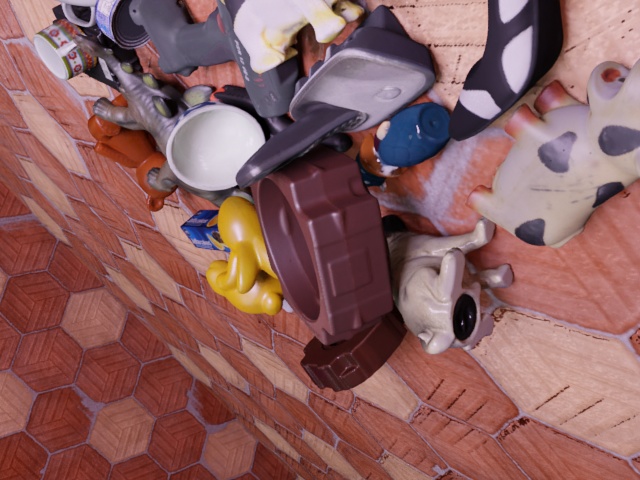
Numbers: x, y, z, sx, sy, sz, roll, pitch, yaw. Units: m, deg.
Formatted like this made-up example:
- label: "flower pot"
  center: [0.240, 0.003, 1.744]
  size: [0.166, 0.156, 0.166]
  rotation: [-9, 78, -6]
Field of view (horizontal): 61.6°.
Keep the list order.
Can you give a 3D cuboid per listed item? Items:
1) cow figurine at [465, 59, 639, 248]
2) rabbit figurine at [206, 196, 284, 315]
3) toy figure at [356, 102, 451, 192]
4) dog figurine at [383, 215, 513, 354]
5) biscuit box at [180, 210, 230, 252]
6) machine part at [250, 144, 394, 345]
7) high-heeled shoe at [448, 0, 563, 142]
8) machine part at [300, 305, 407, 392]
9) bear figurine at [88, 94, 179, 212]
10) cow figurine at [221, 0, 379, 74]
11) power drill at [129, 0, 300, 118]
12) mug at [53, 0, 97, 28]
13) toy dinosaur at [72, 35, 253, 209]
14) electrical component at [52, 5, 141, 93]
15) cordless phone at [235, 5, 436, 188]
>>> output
- label: "cow figurine"
  center: [0.207, -0.061, 0.416]
  size: [0.127, 0.085, 0.194]
  rotation: [41, 150, 17]
- label: "rabbit figurine"
  center: [-0.109, 0.023, 0.790]
  size: [0.162, 0.122, 0.173]
  rotation: [-128, 26, -56]
- label: "toy figure"
  center: [0.079, -0.094, 0.568]
  size: [0.064, 0.058, 0.154]
  rotation: [49, 155, -7]
- label: "dog figurine"
  center: [0.100, 0.049, 0.626]
  size: [0.191, 0.172, 0.121]
  rotation: [1, 120, 43]
- label: "biscuit box"
  center: [-0.187, -0.018, 1.018]
  size: [0.203, 0.063, 0.059]
  rotation: [3, 131, 51]
- label: "machine part"
  center: [-0.001, -0.002, 0.614]
  size: [0.202, 0.087, 0.200]
  rotation: [35, 141, 59]
- label: "high-heeled shoe"
  center: [0.118, -0.178, 0.380]
  size: [0.145, 0.086, 0.248]
  rotation: [46, 149, 4]
- label: "machine part"
  center: [0.050, 0.158, 0.840]
  size: [0.056, 0.179, 0.179]
  rotation: [53, 151, -13]
- label: "bear figurine"
  center: [-0.301, -0.151, 0.926]
  size: [0.132, 0.120, 0.195]
  rotation: [-6, 127, 51]
- label: "cow figurine"
  center: [-0.007, -0.221, 0.464]
  size: [0.167, 0.068, 0.098]
  rotation: [-21, 110, 30]
- label: "power drill"
  center: [-0.117, -0.250, 0.597]
  size: [0.208, 0.086, 0.231]
  rotation: [12, 142, 34]
- label: "mug"
  center: [-0.320, -0.340, 0.718]
  size: [0.107, 0.081, 0.109]
  rotation: [23, 125, 21]
- label: "toy dinosaur"
  center: [-0.187, -0.123, 0.830]
  size: [0.199, 0.105, 0.470]
  rotation: [5, 145, 44]
- label: "electrical component"
  center: [-0.349, -0.308, 0.833]
  size: [0.134, 0.058, 0.114]
  rotation: [32, 148, 22]
- label: "cordless phone"
  center: [0.003, -0.119, 0.495]
  size: [0.088, 0.184, 0.146]
  rotation: [53, 152, -8]
